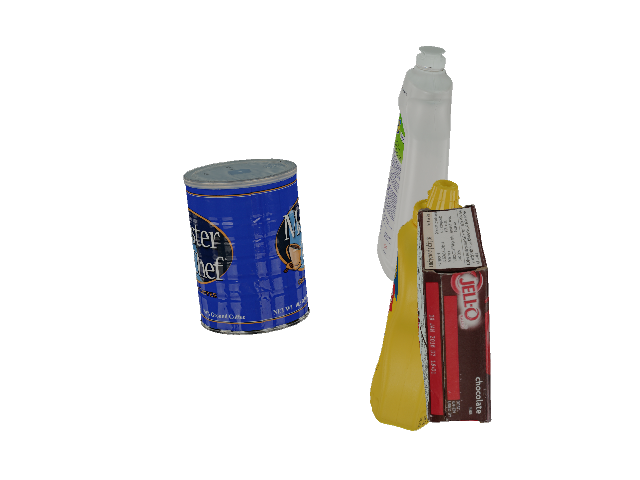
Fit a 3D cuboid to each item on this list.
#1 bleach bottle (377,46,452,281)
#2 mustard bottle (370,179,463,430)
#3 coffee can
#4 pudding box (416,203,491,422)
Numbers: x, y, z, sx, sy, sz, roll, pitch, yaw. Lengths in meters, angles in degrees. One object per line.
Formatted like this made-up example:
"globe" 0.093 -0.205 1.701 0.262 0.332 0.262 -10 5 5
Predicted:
"bleach bottle" 0.109 -0.085 1.170 0.068 0.251 0.102 0 26 -9
"mustard bottle" 0.081 0.044 0.823 0.058 0.192 0.096 14 26 12
"coffee can" -0.067 0.003 0.977 0.103 0.140 0.103 -5 14 1
"pudding box" 0.075 0.038 0.606 0.039 0.090 0.113 -2 19 3
